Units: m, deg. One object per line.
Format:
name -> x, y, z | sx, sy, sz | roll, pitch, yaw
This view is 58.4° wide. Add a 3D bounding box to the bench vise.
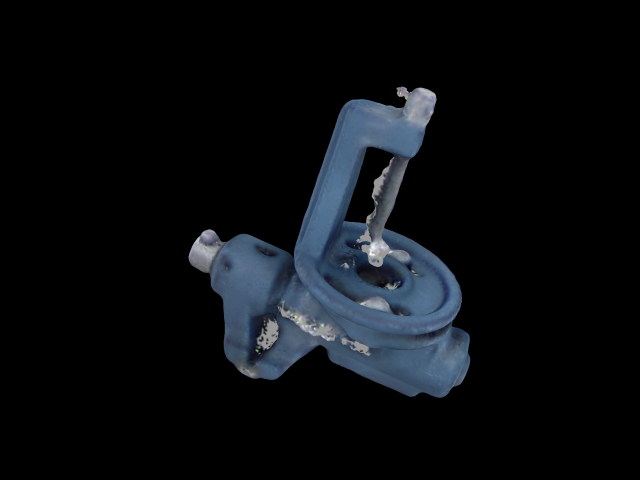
bench vise -> 0.003, 0.007, 0.389 | 0.207, 0.220, 0.121 | 0, 26, 0
